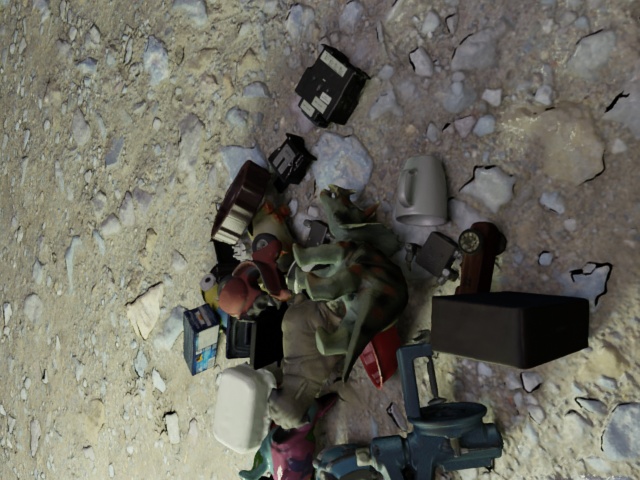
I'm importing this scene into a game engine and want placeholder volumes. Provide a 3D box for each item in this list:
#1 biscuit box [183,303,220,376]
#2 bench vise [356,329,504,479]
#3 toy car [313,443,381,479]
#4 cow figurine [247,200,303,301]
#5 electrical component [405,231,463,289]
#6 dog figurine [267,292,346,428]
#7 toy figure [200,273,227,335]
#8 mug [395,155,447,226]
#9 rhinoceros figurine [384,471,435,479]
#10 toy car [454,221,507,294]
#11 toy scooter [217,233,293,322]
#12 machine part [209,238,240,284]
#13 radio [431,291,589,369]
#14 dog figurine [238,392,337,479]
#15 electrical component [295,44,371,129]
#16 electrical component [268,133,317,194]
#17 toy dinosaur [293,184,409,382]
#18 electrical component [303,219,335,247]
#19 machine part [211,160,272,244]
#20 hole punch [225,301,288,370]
[{"bbox_3d":[-0.265,0.223,1.189,0.063,0.059,0.202,54,147,27],"label":"biscuit box"},{"bbox_3d":[0.154,0.260,0.820,0.224,0.129,0.240,-10,83,14],"label":"bench vise"},{"bbox_3d":[0.040,0.423,0.962,0.103,0.109,0.161,-134,41,-59],"label":"toy car"},{"bbox_3d":[-0.098,0.033,1.088,0.127,0.085,0.195,-36,64,36],"label":"cow figurine"},{"bbox_3d":[0.187,0.031,0.872,0.102,0.045,0.078,45,118,31],"label":"electrical component"},{"bbox_3d":[-0.042,0.208,0.939,0.121,0.190,0.172,-28,101,42],"label":"dog figurine"},{"bbox_3d":[-0.204,0.145,1.178,0.180,0.082,0.089,50,132,24],"label":"toy figure"},{"bbox_3d":[0.158,-0.084,0.866,0.081,0.109,0.107,-7,72,44],"label":"mug"},{"bbox_3d":[0.130,0.451,0.893,0.112,0.073,0.190,6,93,39],"label":"rhinoceros figurine"},{"bbox_3d":[0.230,0.071,0.808,0.053,0.089,0.202,14,99,39],"label":"toy car"},{"bbox_3d":[-0.114,0.088,0.998,0.184,0.075,0.135,-53,54,17],"label":"toy scooter"},{"bbox_3d":[-0.209,0.037,1.193,0.039,0.084,0.139,111,148,-49],"label":"machine part"},{"bbox_3d":[0.250,0.108,0.699,0.131,0.229,0.073,1,88,43],"label":"radio"},{"bbox_3d":[-0.039,0.386,1.027,0.109,0.191,0.219,13,64,43],"label":"dog figurine"},{"bbox_3d":[0.017,-0.282,1.015,0.115,0.058,0.134,51,120,30],"label":"electrical component"},{"bbox_3d":[-0.068,-0.149,1.091,0.119,0.047,0.075,-46,61,28],"label":"electrical component"},{"bbox_3d":[0.066,0.064,0.827,0.405,0.192,0.131,-114,12,-54],"label":"toy dinosaur"},{"bbox_3d":[-0.002,-0.003,1.048,0.094,0.021,0.063,31,109,36],"label":"electrical component"},{"bbox_3d":[-0.165,-0.075,1.112,0.179,0.056,0.179,-52,20,29],"label":"machine part"},{"bbox_3d":[-0.127,0.191,1.087,0.092,0.115,0.142,6,96,35],"label":"hole punch"}]
